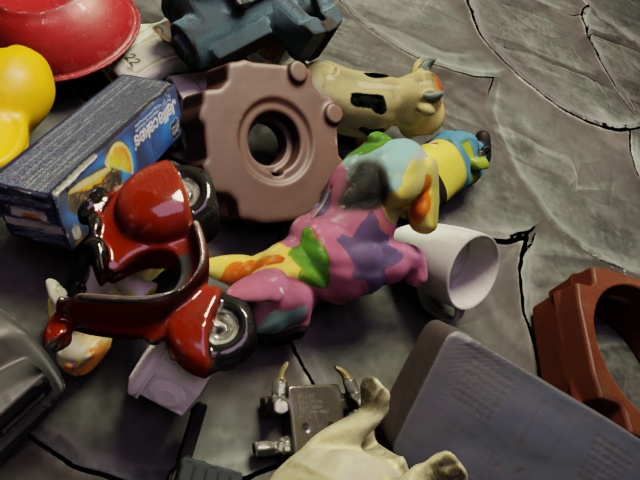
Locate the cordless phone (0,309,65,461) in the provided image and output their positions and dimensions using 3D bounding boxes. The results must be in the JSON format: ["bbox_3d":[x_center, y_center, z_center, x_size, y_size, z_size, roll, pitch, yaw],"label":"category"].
[{"bbox_3d":[-0.289,0.089,0.364,0.184,0.088,0.146,38,54,5],"label":"cordless phone"}]

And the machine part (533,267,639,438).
[{"bbox_3d":[0.358,0.145,0.630,0.201,0.087,0.201,15,55,-17],"label":"machine part"}]

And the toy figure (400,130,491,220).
[{"bbox_3d":[0.152,-0.086,0.675,0.180,0.082,0.089,-22,71,-36],"label":"toy figure"}]

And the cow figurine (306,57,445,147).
[{"bbox_3d":[0.064,-0.170,0.654,0.195,0.127,0.085,8,62,-18],"label":"cow figurine"}]

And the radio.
[{"bbox_3d":[0.176,0.186,0.495,0.229,0.073,0.131,31,87,-3],"label":"radio"}]

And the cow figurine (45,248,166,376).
[{"bbox_3d":[-0.178,0.029,0.458,0.098,0.068,0.167,33,50,3],"label":"cow figurine"}]

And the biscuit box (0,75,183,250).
[{"bbox_3d":[-0.198,-0.080,0.489,0.063,0.059,0.203,12,43,11],"label":"biscuit box"}]

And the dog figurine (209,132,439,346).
[{"bbox_3d":[-0.001,-0.002,0.505,0.219,0.191,0.109,-10,24,-32],"label":"dog figurine"}]

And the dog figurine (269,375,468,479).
[{"bbox_3d":[-0.006,0.213,0.381,0.190,0.172,0.121,-30,41,-26],"label":"dog figurine"}]

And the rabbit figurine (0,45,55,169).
[{"bbox_3d":[-0.306,-0.113,0.451,0.173,0.122,0.162,-27,80,-35],"label":"rabbit figurine"}]

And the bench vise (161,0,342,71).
[{"bbox_3d":[-0.089,-0.295,0.574,0.224,0.129,0.240,-36,92,-11],"label":"bench vise"}]

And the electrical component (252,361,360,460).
[{"bbox_3d":[-0.007,0.153,0.479,0.102,0.045,0.078,10,57,-20],"label":"electrical component"}]

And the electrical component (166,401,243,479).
[{"bbox_3d":[-0.092,0.188,0.402,0.048,0.074,0.119,22,51,-12],"label":"electrical component"}]

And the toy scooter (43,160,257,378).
[{"bbox_3d":[-0.132,0.020,0.392,0.135,0.075,0.184,-10,60,-22],"label":"toy scooter"}]

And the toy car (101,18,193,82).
[{"bbox_3d":[-0.163,-0.229,0.626,0.073,0.056,0.202,41,53,2],"label":"toy car"}]

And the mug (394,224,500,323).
[{"bbox_3d":[0.129,0.030,0.588,0.081,0.109,0.107,-20,29,-29],"label":"mug"}]

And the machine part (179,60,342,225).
[{"bbox_3d":[-0.055,-0.098,0.552,0.179,0.056,0.179,-2,94,-34],"label":"machine part"}]
